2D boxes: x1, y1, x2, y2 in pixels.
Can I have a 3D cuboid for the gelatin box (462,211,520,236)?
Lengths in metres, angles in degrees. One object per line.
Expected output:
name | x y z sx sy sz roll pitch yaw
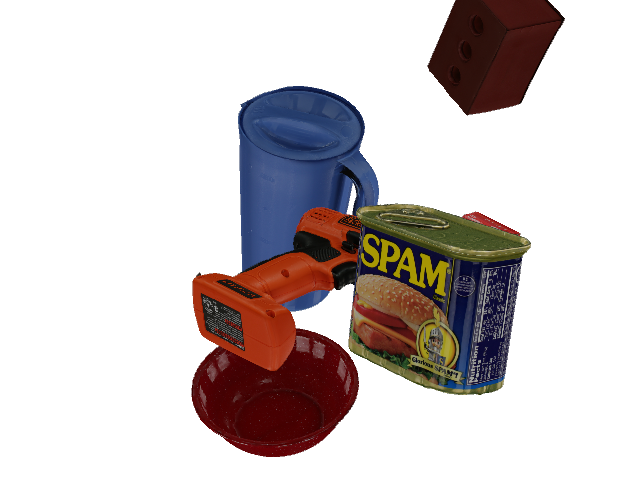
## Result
gelatin box | 0.199 0.019 1.274 0.030 0.089 0.073 -17 32 -30

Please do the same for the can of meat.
can of meat | 0.062 0.032 0.601 0.057 0.084 0.102 -6 19 -39

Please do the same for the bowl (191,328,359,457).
bowl | -0.042 0.157 1.037 0.162 0.055 0.162 -3 37 2

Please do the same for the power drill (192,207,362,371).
power drill | 0.006 0.038 0.866 0.187 0.057 0.185 -25 31 -38

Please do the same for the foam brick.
foam brick | 0.116 -0.132 0.716 0.051 0.053 0.078 -17 -33 -29

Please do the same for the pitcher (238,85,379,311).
pitcher | -0.021 -0.033 1.179 0.145 0.243 0.149 1 42 -5
